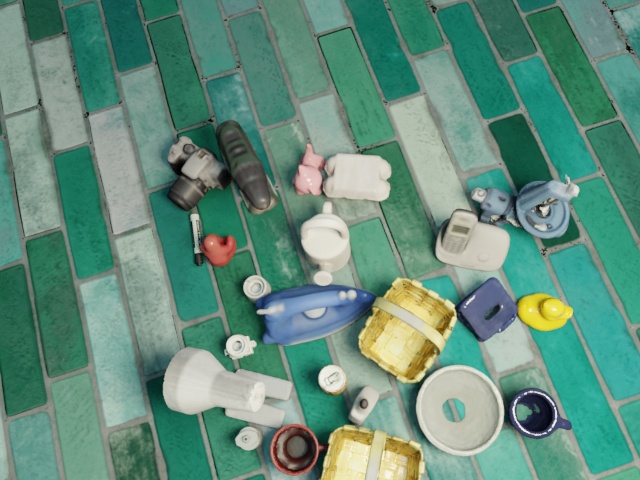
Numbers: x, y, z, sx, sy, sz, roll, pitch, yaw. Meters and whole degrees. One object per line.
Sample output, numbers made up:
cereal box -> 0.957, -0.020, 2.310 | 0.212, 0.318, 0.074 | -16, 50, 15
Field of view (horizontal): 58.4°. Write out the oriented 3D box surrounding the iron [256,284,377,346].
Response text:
iron -> -0.005, 0.133, 1.164 | 0.258, 0.141, 0.118 | -14, 73, 0

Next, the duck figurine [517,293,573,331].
duck figurine -> 0.458, 0.141, 1.161 | 0.104, 0.086, 0.077 | 13, 74, 8

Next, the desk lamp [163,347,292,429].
desk lamp -> -0.170, 0.285, 1.091 | 0.203, 0.213, 0.118 | 11, 74, 7

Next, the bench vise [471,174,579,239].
bench vise -> 0.417, -0.066, 1.156 | 0.207, 0.220, 0.121 | -2, 73, 3

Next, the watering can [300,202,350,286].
watering can -> 0.013, 0.004, 1.174 | 0.101, 0.194, 0.173 | -19, 73, -2

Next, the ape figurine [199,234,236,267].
ape figurine -> -0.225, 0.014, 1.240 | 0.077, 0.092, 0.076 | 5, 74, 5

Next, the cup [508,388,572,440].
cup -> 0.413, 0.337, 1.100 | 0.117, 0.095, 0.092 | 17, 75, 9

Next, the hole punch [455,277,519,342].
hole punch -> 0.343, 0.142, 1.165 | 0.109, 0.091, 0.101 | -40, 75, -8

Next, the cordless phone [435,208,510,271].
cordless phone -> 0.316, -0.006, 1.163 | 0.147, 0.185, 0.094 | 9, 74, 7

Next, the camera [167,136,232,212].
camera -> -0.294, -0.145, 1.288 | 0.143, 0.101, 0.137 | 34, 78, 13

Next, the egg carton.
egg carton -> 0.083, -0.138, 1.278 | 0.150, 0.069, 0.107 | 4, 74, 5

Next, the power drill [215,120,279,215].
power drill -> -0.147, -0.134, 1.218 | 0.075, 0.208, 0.229 | -27, 73, -4

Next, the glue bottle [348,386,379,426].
glue bottle -> 0.083, 0.314, 1.087 | 0.037, 0.173, 0.078 | 29, 77, 12

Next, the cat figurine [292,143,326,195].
cat figurine -> -0.026, -0.150, 1.263 | 0.067, 0.118, 0.128 | 2, 73, 5

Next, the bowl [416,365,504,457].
bowl -> 0.268, 0.332, 1.121 | 0.167, 0.075, 0.167 | -1, 73, 3
